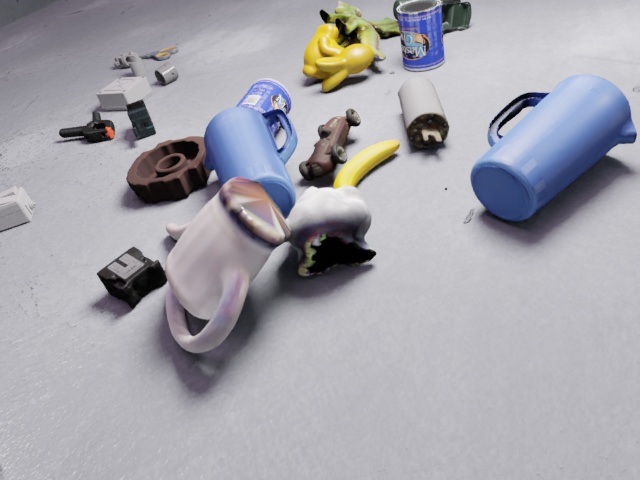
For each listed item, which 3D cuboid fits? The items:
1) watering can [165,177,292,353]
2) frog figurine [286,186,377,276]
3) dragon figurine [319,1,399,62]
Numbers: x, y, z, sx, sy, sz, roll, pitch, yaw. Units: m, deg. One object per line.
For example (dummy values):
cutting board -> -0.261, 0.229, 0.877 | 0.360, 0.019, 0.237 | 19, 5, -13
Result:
watering can -> -0.156, 0.001, 0.743 | 0.222, 0.103, 0.354 | -49, 35, 12
frog figurine -> 0.002, -0.039, 0.765 | 0.136, 0.120, 0.163 | -29, 46, 15
dragon figurine -> 0.139, -0.579, 1.420 | 0.244, 0.119, 0.417 | -22, 46, -22
